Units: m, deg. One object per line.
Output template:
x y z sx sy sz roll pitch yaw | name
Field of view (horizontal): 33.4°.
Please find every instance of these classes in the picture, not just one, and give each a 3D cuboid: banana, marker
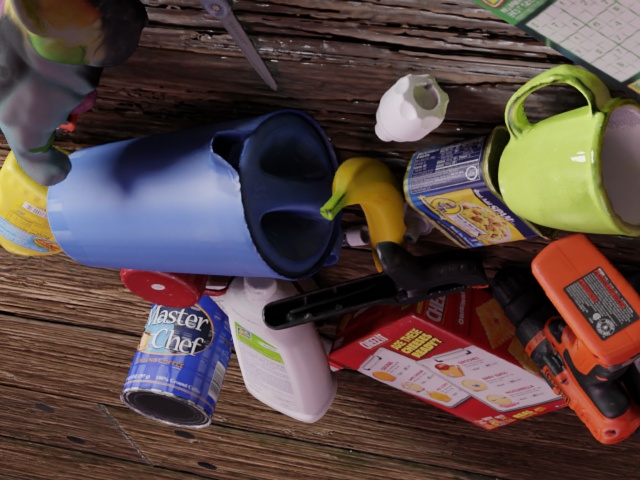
0.043 -0.024 0.888 0.037 0.069 0.197 33 176 25 | banana
-0.007 0.001 1.010 0.121 0.020 0.020 -7 145 36 | marker

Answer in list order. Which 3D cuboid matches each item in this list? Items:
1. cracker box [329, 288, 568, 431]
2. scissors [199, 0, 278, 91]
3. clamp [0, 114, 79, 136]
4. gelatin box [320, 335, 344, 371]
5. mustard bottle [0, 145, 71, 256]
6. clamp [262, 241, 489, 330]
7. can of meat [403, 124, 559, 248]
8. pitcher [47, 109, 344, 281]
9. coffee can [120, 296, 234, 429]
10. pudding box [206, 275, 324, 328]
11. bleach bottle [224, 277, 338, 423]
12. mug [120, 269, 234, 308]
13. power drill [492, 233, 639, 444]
0.143 0.111 1.082 0.213 0.072 0.164 27 150 -19 | cracker box
-0.060 -0.172 0.725 0.096 0.016 0.201 -10 143 40 | scissors
-0.292 -0.117 0.918 0.171 0.039 0.120 18 153 -5 | clamp
-0.023 0.132 1.248 0.073 0.030 0.089 29 150 -26 | gelatin box
-0.282 -0.028 1.054 0.096 0.058 0.192 26 150 -18 | mustard bottle
0.063 0.038 0.917 0.165 0.036 0.209 -26 163 39 | clamp
0.127 -0.037 0.833 0.084 0.057 0.102 -11 142 43 | can of meat
-0.106 -0.027 0.901 0.243 0.144 0.149 -2 108 36 | pitcher
-0.149 0.123 1.176 0.103 0.140 0.103 12 152 6 | coffee can
-0.059 0.055 1.115 0.114 0.039 0.090 2 150 28 | pudding box
-0.039 0.098 1.065 0.103 0.068 0.251 23 154 16 | bleach bottle
-0.133 0.018 1.038 0.117 0.081 0.093 23 151 -14 | mug
0.207 0.068 0.881 0.184 0.057 0.187 54 172 24 | power drill
